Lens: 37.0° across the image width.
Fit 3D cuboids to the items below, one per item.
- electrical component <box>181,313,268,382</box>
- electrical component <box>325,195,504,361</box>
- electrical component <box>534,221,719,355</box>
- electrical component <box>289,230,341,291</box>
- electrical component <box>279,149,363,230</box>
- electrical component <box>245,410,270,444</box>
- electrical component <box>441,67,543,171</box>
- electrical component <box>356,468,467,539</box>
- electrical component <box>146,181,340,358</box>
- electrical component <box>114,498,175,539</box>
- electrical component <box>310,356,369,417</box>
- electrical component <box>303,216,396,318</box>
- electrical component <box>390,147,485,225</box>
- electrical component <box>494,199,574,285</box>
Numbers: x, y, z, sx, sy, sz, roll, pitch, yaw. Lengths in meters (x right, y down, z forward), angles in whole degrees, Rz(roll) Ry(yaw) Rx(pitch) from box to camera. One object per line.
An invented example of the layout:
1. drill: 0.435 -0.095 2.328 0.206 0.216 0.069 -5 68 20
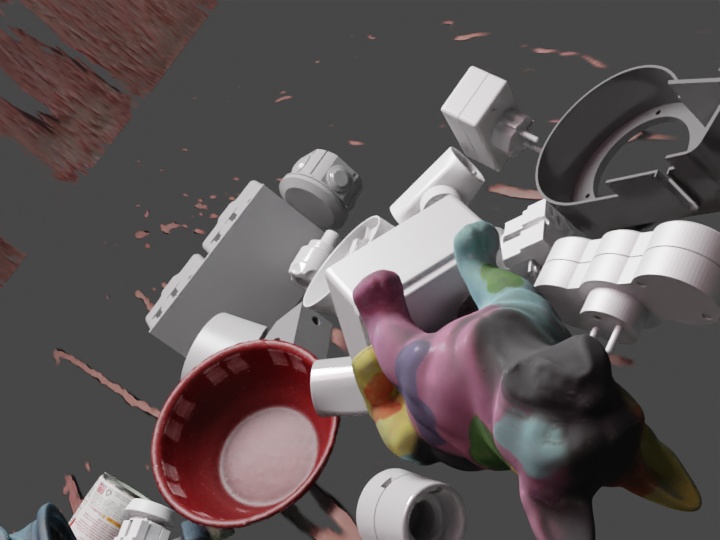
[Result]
1. electrical component: -0.128 0.092 1.042 0.099 0.064 0.099 -57 -18 -30
2. electrical component: 0.042 0.022 0.731 0.109 0.108 0.056 -31 50 -14
3. electrical component: 0.155 0.020 0.640 0.138 0.052 0.073 -9 48 59
4. electrical component: -0.040 -0.011 1.074 0.043 0.043 0.062 -12 43 58
5. electrical component: -0.041 -0.085 1.140 0.080 0.080 0.051 -14 37 56
6. electrical component: -0.087 0.155 0.916 0.040 0.040 0.078 -11 45 58
7. electrical component: 0.120 -0.118 0.900 0.076 0.083 0.047 31 82 29
8. electrical component: 0.033 0.154 0.669 0.047 0.055 0.055 -3 52 57
9. electrical component: -0.124 0.012 1.116 0.186 0.105 0.060 -52 22 -2
10. electrical component: -0.200 0.244 0.992 0.066 0.048 0.055 -20 45 52
11. electrical component: 0.011 0.084 0.812 0.077 0.043 0.079 -7 -2 15
12. electrical component: 0.000 0.000 0.944 0.099 0.064 0.099 -54 20 30
13. electrical component: 0.070 -0.058 0.933 0.077 0.043 0.079 -44 23 17
14. electrical component: 0.119 -0.015 0.771 0.055 0.048 0.066 -26 33 33
